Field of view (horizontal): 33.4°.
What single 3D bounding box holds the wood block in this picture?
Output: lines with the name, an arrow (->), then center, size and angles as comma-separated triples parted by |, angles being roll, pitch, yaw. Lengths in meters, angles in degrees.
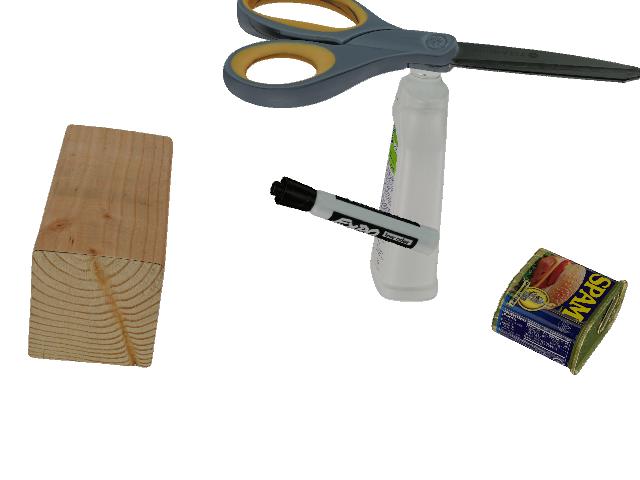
wood block -> -0.165, -0.003, 0.826 | 0.090, 0.091, 0.206 | 7, 29, -10

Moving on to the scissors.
scissors -> 0.041, -0.081, 0.510 | 0.202, 0.016, 0.096 | 20, 52, 20

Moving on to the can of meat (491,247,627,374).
can of meat -> 0.214, 0.060, 0.957 | 0.084, 0.057, 0.101 | 26, 45, 25

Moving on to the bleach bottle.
bleach bottle -> 0.098, -0.068, 1.113 | 0.068, 0.251, 0.102 | 1, 26, -8

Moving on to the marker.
marker -> 0.023, -0.016, 0.707 | 0.121, 0.020, 0.020 | 19, -7, -20
